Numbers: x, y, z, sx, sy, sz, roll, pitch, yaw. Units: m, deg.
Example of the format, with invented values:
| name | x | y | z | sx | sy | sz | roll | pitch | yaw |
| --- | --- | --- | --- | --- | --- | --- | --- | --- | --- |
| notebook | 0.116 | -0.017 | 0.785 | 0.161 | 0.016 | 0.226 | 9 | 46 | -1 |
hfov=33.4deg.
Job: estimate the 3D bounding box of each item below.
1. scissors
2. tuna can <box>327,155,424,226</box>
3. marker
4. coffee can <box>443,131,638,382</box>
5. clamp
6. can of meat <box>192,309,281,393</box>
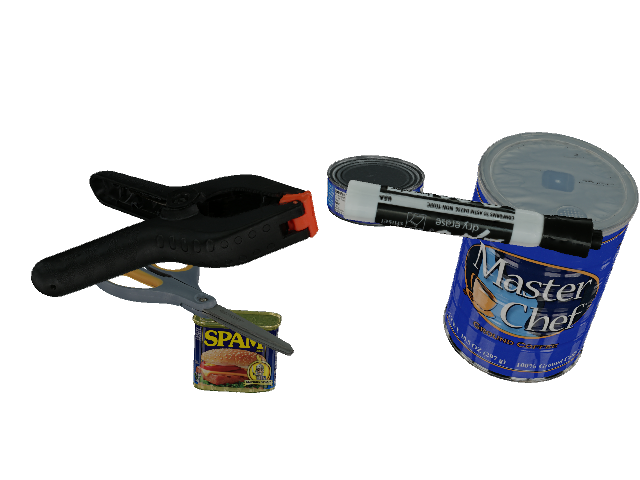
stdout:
| name | x | y | z | sx | sy | sz | roll | pitch | yaw |
| --- | --- | --- | --- | --- | --- | --- | --- | --- | --- |
| scissors | -0.090 | 0.043 | 0.864 | 0.202 | 0.016 | 0.096 | 15 | 28 | 22 |
| tuna can | 0.048 | -0.044 | 0.940 | 0.086 | 0.034 | 0.086 | 1 | 26 | -1 |
| marker | 0.072 | -0.010 | 0.503 | 0.121 | 0.020 | 0.020 | 9 | 1 | 4 |
| coffee can | 0.145 | 0.012 | 0.726 | 0.102 | 0.140 | 0.103 | 4 | 42 | -3 |
| clamp | -0.091 | -0.005 | 0.653 | 0.172 | 0.039 | 0.120 | -1 | 41 | 22 |
| can of meat | -0.098 | 0.129 | 1.241 | 0.102 | 0.084 | 0.057 | 3 | 13 | 0 |
